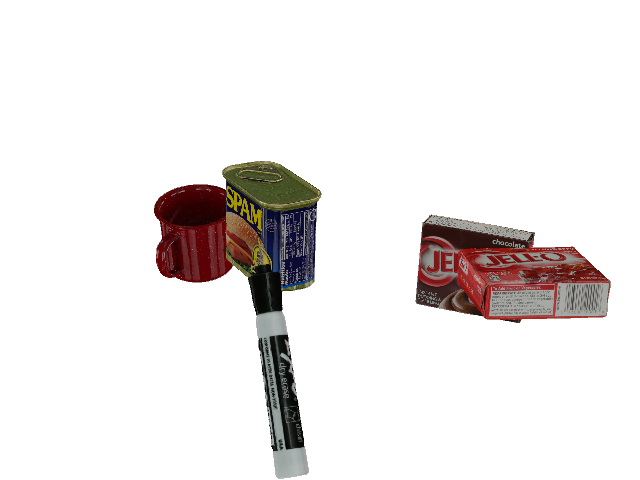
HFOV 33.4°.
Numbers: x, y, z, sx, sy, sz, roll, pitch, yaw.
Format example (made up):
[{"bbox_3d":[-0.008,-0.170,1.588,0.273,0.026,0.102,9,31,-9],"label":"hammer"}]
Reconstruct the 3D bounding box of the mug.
[{"bbox_3d":[-0.145,0.000,1.210,0.093,0.081,0.117,16,38,24],"label":"mug"}]

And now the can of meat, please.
[{"bbox_3d":[-0.044,-0.012,0.925,0.057,0.084,0.102,-12,28,-28],"label":"can of meat"}]

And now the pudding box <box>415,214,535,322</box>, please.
[{"bbox_3d":[0.157,0.028,1.089,0.114,0.090,0.039,9,23,17],"label":"pudding box"}]

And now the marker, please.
[{"bbox_3d":[-0.025,0.073,0.608,0.020,0.121,0.020,-9,-9,-2],"label":"marker"}]

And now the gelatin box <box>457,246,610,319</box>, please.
[{"bbox_3d":[0.147,0.028,0.747,0.089,0.030,0.073,0,18,-7],"label":"gelatin box"}]
